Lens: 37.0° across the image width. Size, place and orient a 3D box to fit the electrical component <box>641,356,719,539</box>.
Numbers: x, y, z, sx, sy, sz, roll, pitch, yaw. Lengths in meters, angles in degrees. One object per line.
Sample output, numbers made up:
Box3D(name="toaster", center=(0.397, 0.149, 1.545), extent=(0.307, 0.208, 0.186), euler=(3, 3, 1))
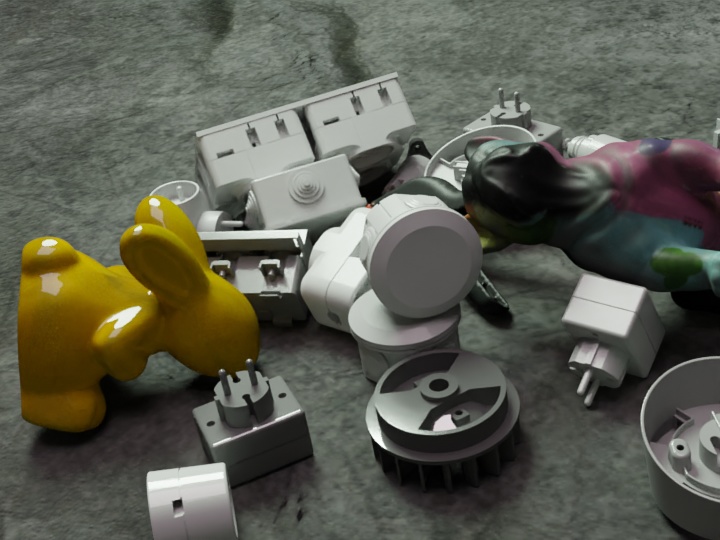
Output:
Box3D(name="electrical component", center=(0.214, 0.105, 0.622), extent=(0.099, 0.064, 0.099), euler=(-7, 32, 5))

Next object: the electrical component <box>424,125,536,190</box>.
Box3D(name="electrical component", center=(0.106, -0.079, 0.934), extent=(0.099, 0.064, 0.099), euler=(-6, 45, 6))

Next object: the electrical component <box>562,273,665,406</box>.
Box3D(name="electrical component", center=(0.164, 0.054, 0.723), extent=(0.047, 0.065, 0.076), euler=(15, 69, 34))

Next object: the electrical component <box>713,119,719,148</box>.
Box3D(name="electrical component", center=(0.350, -0.110, 0.940), extent=(0.081, 0.042, 0.064), euler=(-22, 36, -17))

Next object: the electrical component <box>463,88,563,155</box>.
Box3D(name="electrical component", center=(0.141, -0.133, 1.002), extent=(0.047, 0.075, 0.083), euler=(-33, 39, -32))

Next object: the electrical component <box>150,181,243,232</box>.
Box3D(name="electrical component", center=(-0.134, -0.033, 0.921), extent=(0.079, 0.077, 0.044), euler=(3, 35, 19))

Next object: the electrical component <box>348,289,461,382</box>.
Box3D(name="electrical component", center=(0.034, 0.046, 0.776), extent=(0.080, 0.051, 0.080), euler=(-7, 32, 5))

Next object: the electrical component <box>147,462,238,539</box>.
Box3D(name="electrical component", center=(-0.102, 0.146, 0.656), extent=(0.047, 0.055, 0.055), euler=(-10, 32, -7))

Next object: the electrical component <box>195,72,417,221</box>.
Box3D(name="electrical component", center=(-0.050, -0.104, 0.972), extent=(0.186, 0.060, 0.105), euler=(-19, -11, -14))

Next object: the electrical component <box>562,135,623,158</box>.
Box3D(name="electrical component", center=(0.215, -0.102, 0.967), extent=(0.040, 0.040, 0.078), euler=(-29, 37, -27))

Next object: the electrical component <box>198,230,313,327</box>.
Box3D(name="electrical component", center=(-0.100, 0.007, 0.861), extent=(0.121, 0.078, 0.063), euler=(-1, 55, 14))

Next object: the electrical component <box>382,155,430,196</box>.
Box3D(name="electrical component", center=(0.046, -0.076, 0.974), extent=(0.040, 0.040, 0.046), euler=(12, 44, 31))

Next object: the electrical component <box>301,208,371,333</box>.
Box3D(name="electrical component", center=(0.000, 0.000, 0.837), extent=(0.059, 0.053, 0.095), euler=(15, 58, 35))

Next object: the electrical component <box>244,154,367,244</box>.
Box3D(name="electrical component", center=(-0.048, -0.054, 0.914), extent=(0.100, 0.048, 0.099), euler=(-18, -10, -12))

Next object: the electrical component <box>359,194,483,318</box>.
Box3D(name="electrical component", center=(0.040, -0.012, 0.741), extent=(0.080, 0.080, 0.051), euler=(-16, 27, -9))

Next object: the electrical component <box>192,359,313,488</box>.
Box3D(name="electrical component", center=(-0.075, 0.093, 0.710), extent=(0.066, 0.076, 0.047), euler=(-20, 34, -16))
